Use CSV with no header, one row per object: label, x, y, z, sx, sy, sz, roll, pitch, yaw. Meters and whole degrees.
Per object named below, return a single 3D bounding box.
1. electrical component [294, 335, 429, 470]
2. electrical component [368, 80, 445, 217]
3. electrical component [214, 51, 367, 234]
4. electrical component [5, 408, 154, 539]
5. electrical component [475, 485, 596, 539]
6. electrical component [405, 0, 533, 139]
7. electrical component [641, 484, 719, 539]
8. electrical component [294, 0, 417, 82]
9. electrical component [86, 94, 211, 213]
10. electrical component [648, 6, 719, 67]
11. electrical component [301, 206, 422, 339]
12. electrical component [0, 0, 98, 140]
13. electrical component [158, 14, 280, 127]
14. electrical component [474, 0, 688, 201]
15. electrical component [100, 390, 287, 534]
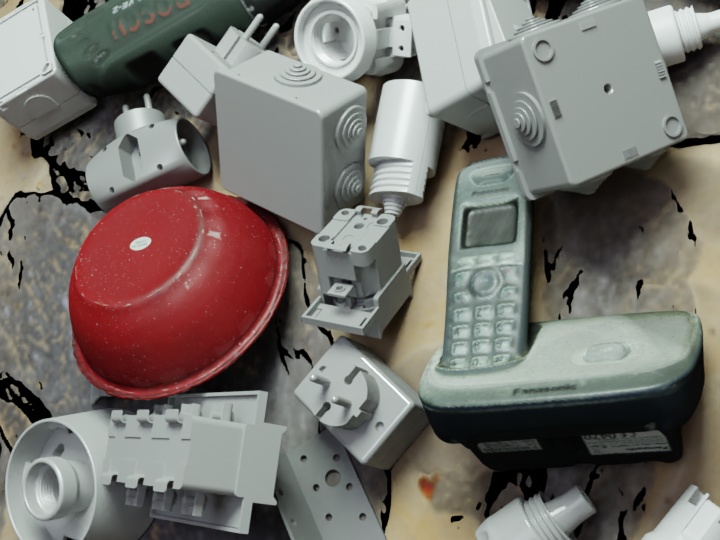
electrical component,-0.005,0.075,0.626,0.066,0.077,0.047,42,95,29
electrical component,0.028,-0.073,0.673,0.043,0.043,0.081,6,79,26
electrical component,-0.042,-0.083,0.682,0.100,0.099,0.048,26,43,29
electrical component,-0.185,0.142,0.713,0.099,0.064,0.099,-4,83,35
electrical component,0.097,0.140,0.579,0.062,0.043,0.043,-38,63,10
electrical component,0.074,-0.139,0.652,0.061,0.062,0.096,-25,65,36
electrical component,0.170,0.138,0.549,0.040,0.040,0.046,36,86,29
electrical component,-0.006,-0.151,0.692,0.078,0.057,0.058,13,113,27
electrical component,-0.153,-0.088,0.761,0.077,0.043,0.079,-23,67,18
electrical component,0.183,-0.137,0.623,0.061,0.035,0.035,-15,70,18
electrical component,0.000,0.000,0.646,0.042,0.063,0.081,8,38,27
electrical component,-0.244,-0.156,0.817,0.062,0.061,0.096,-26,59,14
electrical component,-0.083,-0.137,0.724,0.047,0.066,0.076,45,105,28
electrical component,0.123,-0.095,0.590,0.100,0.048,0.099,-23,97,-21
electrical component,-0.104,0.110,0.640,0.121,0.063,0.078,-11,68,55
